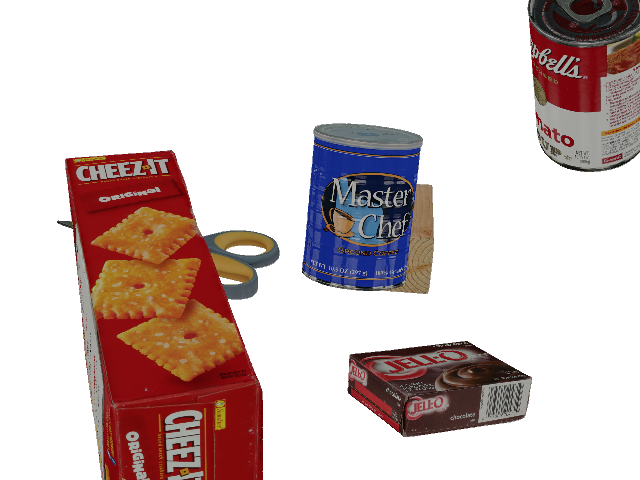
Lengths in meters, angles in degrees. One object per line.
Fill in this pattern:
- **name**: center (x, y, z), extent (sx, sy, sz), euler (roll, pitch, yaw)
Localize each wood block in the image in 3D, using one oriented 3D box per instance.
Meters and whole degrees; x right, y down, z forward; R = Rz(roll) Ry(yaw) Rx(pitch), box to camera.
- **wood block**: center (0.123, -0.008, 1.612), extent (0.091, 0.090, 0.206), euler (4, 25, 3)

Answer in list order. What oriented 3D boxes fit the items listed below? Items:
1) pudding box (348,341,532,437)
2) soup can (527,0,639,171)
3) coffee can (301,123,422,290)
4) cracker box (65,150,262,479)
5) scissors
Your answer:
- **pudding box**: center (0.090, 0.111, 0.818), extent (0.113, 0.039, 0.090), euler (-1, 15, -26)
- **soup can**: center (0.157, -0.098, 0.618), extent (0.068, 0.068, 0.102), euler (0, -39, 15)
- **coffee can**: center (0.039, -0.034, 1.015), extent (0.103, 0.140, 0.103), euler (5, 14, -1)
- **cracker box**: center (-0.086, 0.073, 0.564), extent (0.072, 0.164, 0.214), euler (-7, 34, -14)
- **scissors**: center (-0.119, 0.000, 0.885), extent (0.202, 0.016, 0.096), euler (23, 37, 35)
